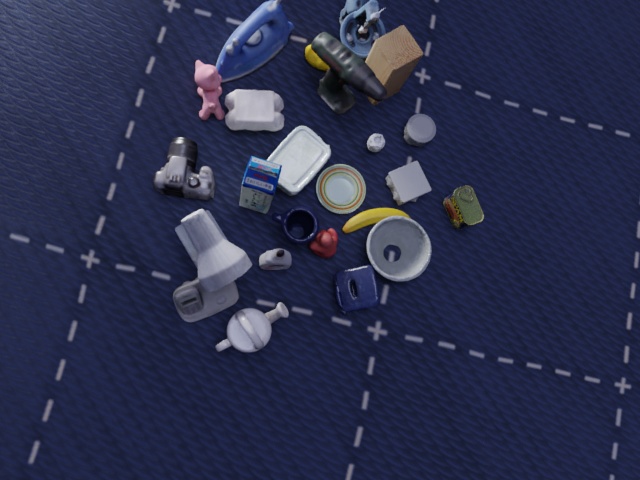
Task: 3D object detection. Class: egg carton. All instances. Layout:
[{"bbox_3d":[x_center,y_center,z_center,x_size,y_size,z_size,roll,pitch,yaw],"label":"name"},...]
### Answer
[{"bbox_3d":[-0.166,-0.327,1.456,0.150,0.069,0.107,-1,80,-10],"label":"egg carton"}]

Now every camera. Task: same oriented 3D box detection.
[{"bbox_3d":[-0.321,-0.176,1.385,0.143,0.100,0.137,9,78,-8],"label":"camera"}]

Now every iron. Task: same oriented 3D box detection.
[{"bbox_3d":[-0.178,-0.512,1.451,0.118,0.141,0.258,42,76,0],"label":"iron"}]

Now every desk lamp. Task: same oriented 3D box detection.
[{"bbox_3d":[-0.251,0.019,1.303,0.118,0.213,0.203,-32,86,-14],"label":"desk lamp"}]

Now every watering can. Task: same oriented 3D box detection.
[{"bbox_3d":[-0.155,0.199,1.296,0.101,0.194,0.173,38,76,-1],"label":"watering can"}]

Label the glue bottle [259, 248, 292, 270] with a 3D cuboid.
[{"bbox_3d":[-0.100,0.042,1.346,0.078,0.173,0.037,-3,80,-10],"label":"glue bottle"}]

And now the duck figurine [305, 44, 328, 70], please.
[{"bbox_3d":[0.015,-0.500,1.511,0.104,0.086,0.077,7,78,-8],"label":"duck figurine"}]

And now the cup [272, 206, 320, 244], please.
[{"bbox_3d":[-0.065,-0.033,1.406,0.118,0.095,0.092,18,77,-6],"label":"cup"}]

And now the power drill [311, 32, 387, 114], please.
[{"bbox_3d":[0.064,-0.403,1.438,0.076,0.208,0.229,-43,89,-14],"label":"power drill"}]

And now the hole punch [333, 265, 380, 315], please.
[{"bbox_3d":[0.088,0.123,1.405,0.101,0.091,0.109,-10,81,-11],"label":"hole punch"}]

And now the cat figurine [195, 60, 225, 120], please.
[{"bbox_3d":[-0.274,-0.376,1.422,0.067,0.117,0.128,-8,81,-11],"label":"cat figurine"}]

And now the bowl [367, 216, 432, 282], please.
[{"bbox_3d":[0.191,0.027,1.449,0.167,0.074,0.167,2,79,-9],"label":"bowl"}]

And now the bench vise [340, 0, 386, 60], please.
[{"bbox_3d":[0.099,-0.570,1.469,0.121,0.219,0.207,-23,84,-13],"label":"bench vise"}]

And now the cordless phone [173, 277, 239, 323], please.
[{"bbox_3d":[-0.260,0.122,1.297,0.148,0.185,0.094,-25,84,-13],"label":"cordless phone"}]

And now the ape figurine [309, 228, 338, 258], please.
[{"bbox_3d":[0.013,0.005,1.414,0.078,0.092,0.076,-16,82,-12],"label":"ape figurine"}]
